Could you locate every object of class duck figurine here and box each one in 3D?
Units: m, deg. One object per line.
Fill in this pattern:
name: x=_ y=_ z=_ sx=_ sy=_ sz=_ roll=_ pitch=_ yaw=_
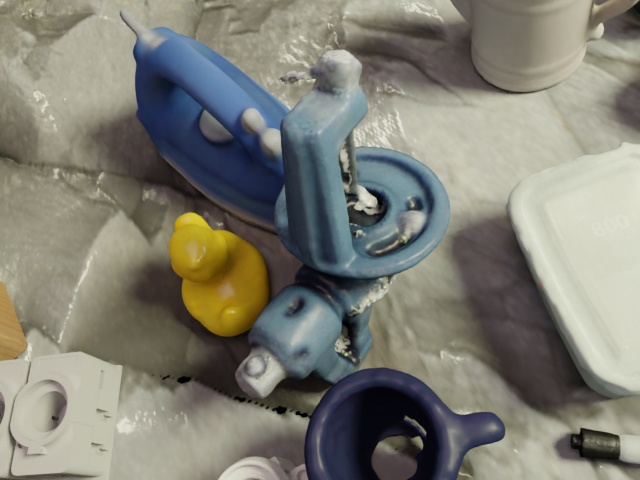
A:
duck figurine: x=-0.089 y=0.024 z=0.466 sx=0.077 sy=0.086 sz=0.104 roll=-28 pitch=61 yaw=1

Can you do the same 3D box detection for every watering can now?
watering can: x=0.159 y=-0.216 z=0.449 sx=0.172 sy=0.194 sz=0.101 roll=-7 pitch=63 yaw=13

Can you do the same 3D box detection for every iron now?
iron: x=-0.073 y=-0.100 z=0.490 sx=0.119 sy=0.142 sz=0.257 roll=-46 pitch=62 yaw=-8

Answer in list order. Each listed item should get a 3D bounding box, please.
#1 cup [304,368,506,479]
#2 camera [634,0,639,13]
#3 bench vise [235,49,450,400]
cup: x=0.057 y=0.133 z=0.366 sx=0.117 sy=0.095 sz=0.091 roll=-15 pitch=62 yaw=9
camera: x=0.320 y=-0.260 z=0.477 sx=0.137 sy=0.101 sz=0.143 roll=-34 pitch=61 yaw=-2
bench vise: x=0.015 y=0.003 z=0.369 sx=0.121 sy=0.220 sz=0.207 roll=8 pitch=67 yaw=20
